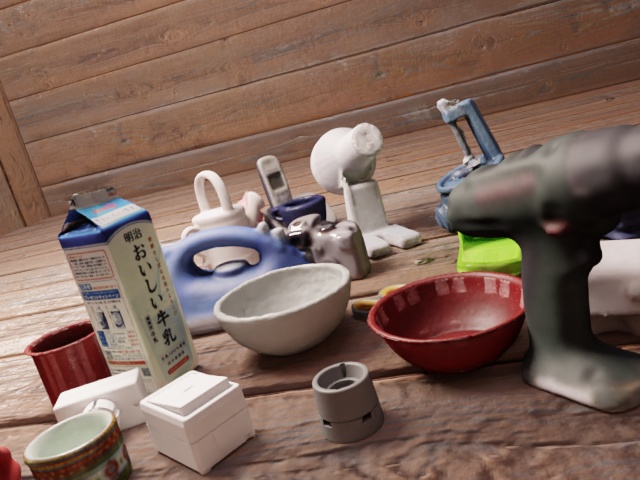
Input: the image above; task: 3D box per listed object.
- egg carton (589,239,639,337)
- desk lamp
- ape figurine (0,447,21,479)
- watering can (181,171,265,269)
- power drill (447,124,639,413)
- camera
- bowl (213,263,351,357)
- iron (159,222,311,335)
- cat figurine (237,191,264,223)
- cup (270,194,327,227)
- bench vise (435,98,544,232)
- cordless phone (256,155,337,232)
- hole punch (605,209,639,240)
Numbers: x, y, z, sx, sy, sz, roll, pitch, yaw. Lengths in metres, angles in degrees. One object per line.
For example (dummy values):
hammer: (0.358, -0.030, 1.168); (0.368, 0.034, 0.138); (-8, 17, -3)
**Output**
egg carton: (0.299, 0.043, 0.528); (0.149, 0.069, 0.107); (-5, 17, 34)
desk lamp: (0.075, -0.096, 1.000); (0.118, 0.214, 0.202); (-19, 15, -16)
ape figurine: (-0.294, 0.196, 0.487); (0.076, 0.092, 0.078); (-12, 14, 10)
watering can: (-0.181, -0.038, 1.073); (0.100, 0.194, 0.173); (-6, 16, 30)
power drill: (0.200, 0.017, 0.442); (0.076, 0.208, 0.228); (-22, 16, -28)
camera: (0.008, 0.003, 0.915); (0.143, 0.101, 0.137); (-9, 15, 20)
bowl: (-0.036, 0.090, 0.677); (0.167, 0.075, 0.167); (-14, 14, 4)
iron: (-0.119, 0.039, 0.818); (0.258, 0.141, 0.118); (-13, 14, 6)
cat figurine: (-0.151, -0.043, 1.220); (0.067, 0.118, 0.127); (-15, 14, -3)
cup: (-0.036, -0.029, 1.098); (0.117, 0.095, 0.092); (-7, 16, 26)
bench vise: (0.276, -0.139, 0.951); (0.208, 0.220, 0.121); (-19, 15, -16)
cordless phone: (-0.053, -0.090, 1.168); (0.093, 0.185, 0.148); (0, 20, 45)
hole punch: (0.403, -0.056, 0.766); (0.109, 0.091, 0.101); (-19, 15, -18)
